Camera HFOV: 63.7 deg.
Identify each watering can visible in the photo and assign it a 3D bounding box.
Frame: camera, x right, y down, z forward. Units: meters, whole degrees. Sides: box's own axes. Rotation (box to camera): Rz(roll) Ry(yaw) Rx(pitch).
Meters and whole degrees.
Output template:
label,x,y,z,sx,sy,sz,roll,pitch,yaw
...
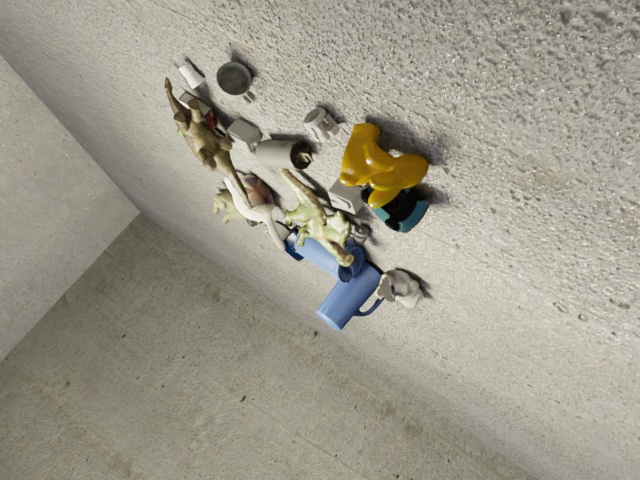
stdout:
label,x,y,z,sx,sy,sz,roll,pitch,yaw
watering can,-0.218,-0.110,1.860,0.347,0.105,0.222,49,161,-4

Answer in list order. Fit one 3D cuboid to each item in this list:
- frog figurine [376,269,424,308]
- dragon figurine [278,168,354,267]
label,x,y,z,sx,sy,sz,roll,pitch,yaw
frog figurine,0.274,0.157,1.660,0.159,0.124,0.136,6,165,-26
dragon figurine,0.005,-0.076,1.514,0.244,0.124,0.402,14,137,43
